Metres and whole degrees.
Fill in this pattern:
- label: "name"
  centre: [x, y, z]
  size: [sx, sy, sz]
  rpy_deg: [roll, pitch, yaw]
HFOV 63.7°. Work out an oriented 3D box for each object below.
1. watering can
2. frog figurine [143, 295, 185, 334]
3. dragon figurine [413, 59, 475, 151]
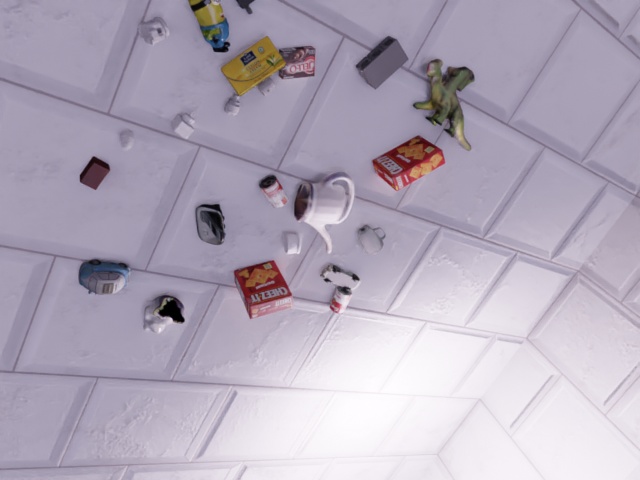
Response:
- label: "watering can"
  centre: [0.006, -0.096, 1.899]
  size: [0.224, 0.106, 0.341]
  rpy_deg: [3, 120, -27]
- label: "frog figurine"
  centre: [-0.571, 0.271, 1.869]
  size: [0.137, 0.124, 0.157]
  rpy_deg: [5, 156, -39]
- label: "dragon figurine"
  centre: [0.494, -0.513, 1.882]
  size: [0.406, 0.124, 0.242]
  rpy_deg: [27, 98, -39]
